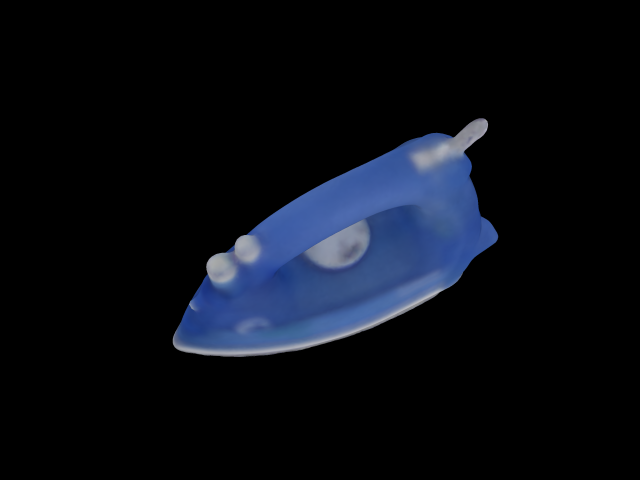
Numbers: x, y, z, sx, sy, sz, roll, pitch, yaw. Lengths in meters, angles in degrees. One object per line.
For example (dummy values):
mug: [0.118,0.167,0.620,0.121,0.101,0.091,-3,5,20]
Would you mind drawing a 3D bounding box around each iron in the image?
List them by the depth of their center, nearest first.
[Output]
iron: [0.004,0.001,0.400,0.258,0.141,0.118,-26,69,-11]
